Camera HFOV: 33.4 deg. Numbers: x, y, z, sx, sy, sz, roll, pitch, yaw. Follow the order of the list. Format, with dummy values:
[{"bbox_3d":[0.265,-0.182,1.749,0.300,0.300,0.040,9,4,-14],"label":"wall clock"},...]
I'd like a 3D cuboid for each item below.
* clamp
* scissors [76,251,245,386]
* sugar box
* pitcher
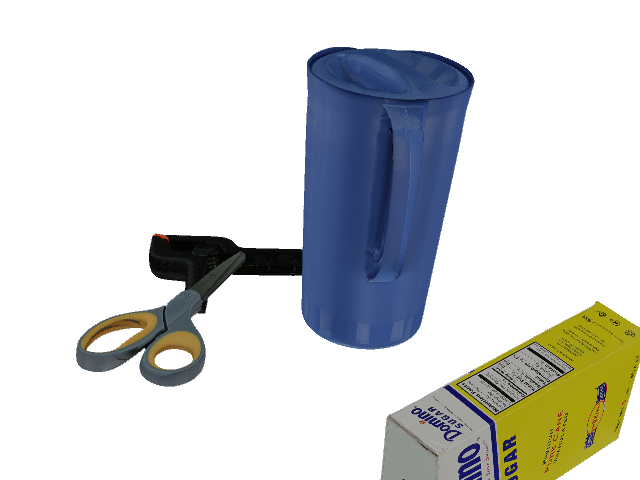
[{"bbox_3d":[-0.114,0.026,1.060,0.210,0.036,0.164,11,21,43],"label":"clamp"},{"bbox_3d":[-0.089,0.056,0.788,0.096,0.016,0.201,24,32,31],"label":"scissors"},{"bbox_3d":[0.113,0.111,0.625,0.175,0.093,0.048,-25,43,-33],"label":"sugar box"},{"bbox_3d":[0.047,-0.029,0.887,0.145,0.243,0.149,23,32,31],"label":"pitcher"}]
